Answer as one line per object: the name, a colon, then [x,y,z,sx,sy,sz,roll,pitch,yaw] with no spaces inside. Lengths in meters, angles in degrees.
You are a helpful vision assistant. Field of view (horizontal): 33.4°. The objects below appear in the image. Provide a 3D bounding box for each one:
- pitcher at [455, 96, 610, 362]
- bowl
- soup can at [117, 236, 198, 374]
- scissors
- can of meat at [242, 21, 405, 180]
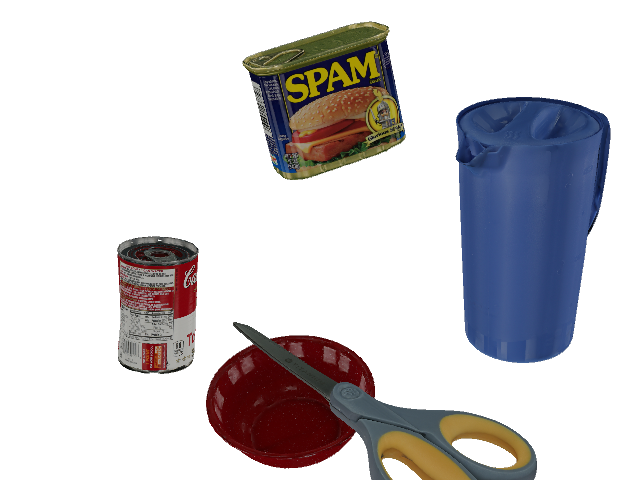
pitcher: [0.205,-0.012,1.034,0.149,0.243,0.145,1,27,8]
bowl: [-0.026,0.164,1.024,0.162,0.055,0.162,-4,37,3]
soup can: [-0.140,0.055,0.913,0.068,0.102,0.068,4,17,-1]
scissors: [0.036,0.087,0.574,0.096,0.016,0.202,-8,30,-27]
can of meat: [0.005,-0.099,0.754,0.102,0.084,0.057,-19,23,-14]
